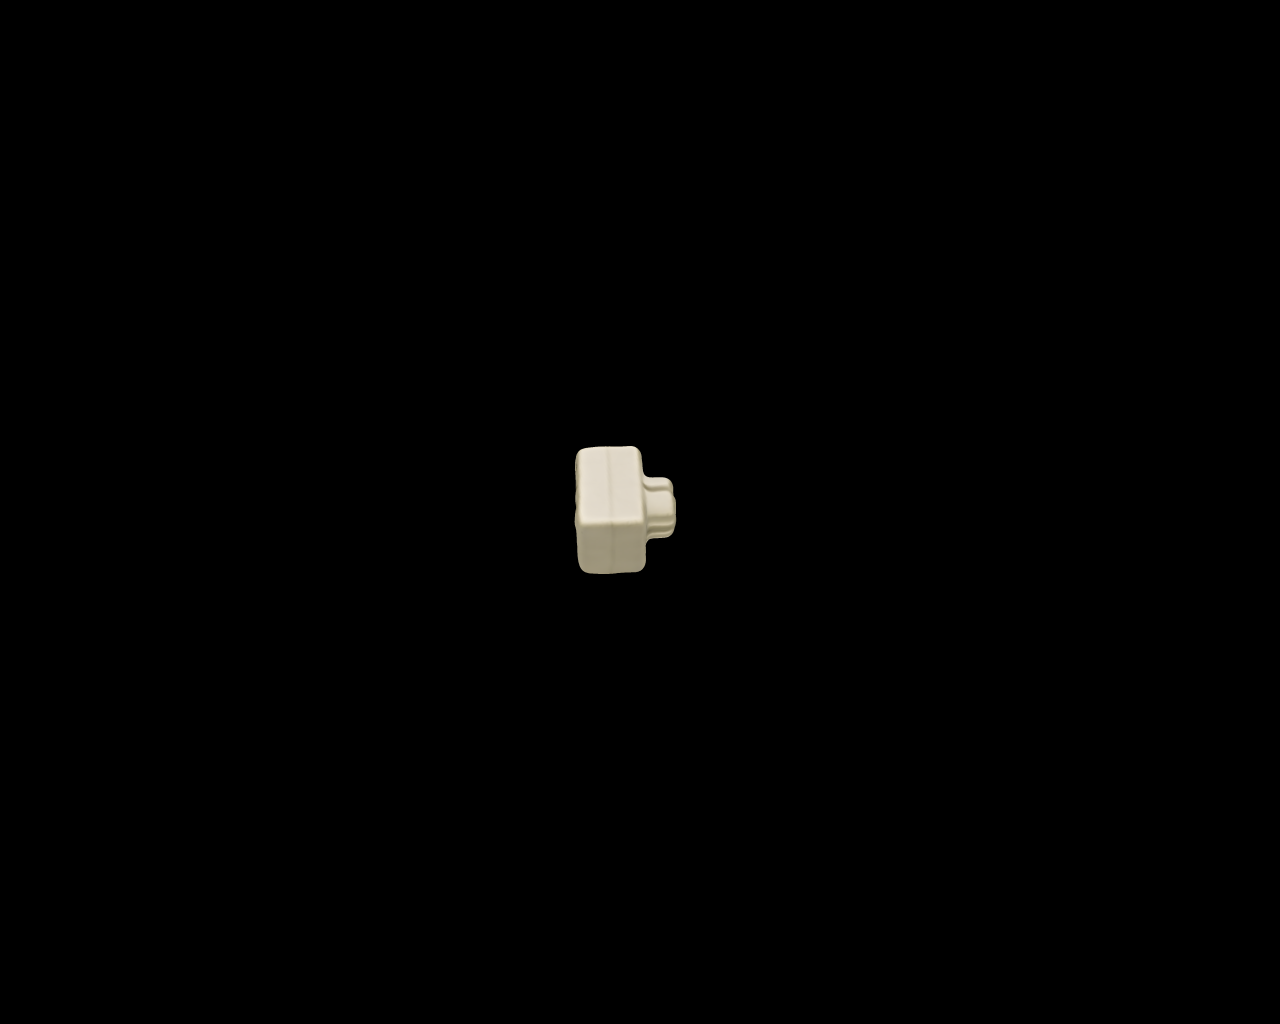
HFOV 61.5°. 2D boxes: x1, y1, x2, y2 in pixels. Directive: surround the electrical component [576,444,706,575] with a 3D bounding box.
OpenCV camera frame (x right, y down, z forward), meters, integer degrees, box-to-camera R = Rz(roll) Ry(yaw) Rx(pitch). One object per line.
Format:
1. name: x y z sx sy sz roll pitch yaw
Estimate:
1. electrical component: 0.001 -0.003 0.650 0.077 0.066 0.047 -2 -43 -2
